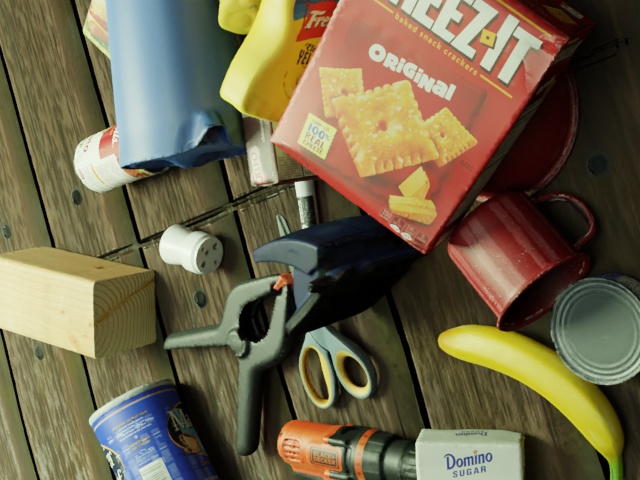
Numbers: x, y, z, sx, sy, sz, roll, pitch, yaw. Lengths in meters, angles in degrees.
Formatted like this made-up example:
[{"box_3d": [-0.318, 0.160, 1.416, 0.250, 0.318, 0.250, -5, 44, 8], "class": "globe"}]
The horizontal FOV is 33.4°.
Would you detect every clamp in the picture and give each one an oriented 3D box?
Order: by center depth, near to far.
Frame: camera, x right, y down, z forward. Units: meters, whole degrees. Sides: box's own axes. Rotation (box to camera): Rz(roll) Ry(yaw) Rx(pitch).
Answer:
[{"box_3d": [-0.073, 0.116, 1.115, 0.210, 0.036, 0.165, -47, 68, 35], "class": "clamp"}]

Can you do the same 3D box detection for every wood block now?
[{"box_3d": [-0.297, 0.069, 1.265, 0.206, 0.090, 0.090, 10, 104, 40], "class": "wood block"}]

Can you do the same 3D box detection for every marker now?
[{"box_3d": [-0.007, 0.001, 1.048, 0.020, 0.020, 0.121, -5, 94, 41], "class": "marker"}]

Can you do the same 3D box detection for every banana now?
[{"box_3d": [0.181, 0.120, 0.894, 0.198, 0.037, 0.070, 39, 121, 29], "class": "banana"}]

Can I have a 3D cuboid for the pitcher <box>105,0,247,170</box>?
[{"box_3d": [-0.146, -0.189, 1.029, 0.149, 0.144, 0.243, -8, 90, 20], "class": "pitcher"}]

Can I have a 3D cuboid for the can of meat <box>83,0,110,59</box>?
[{"box_3d": [-0.205, -0.242, 1.152, 0.102, 0.057, 0.084, 44, 126, 28], "class": "can of meat"}]

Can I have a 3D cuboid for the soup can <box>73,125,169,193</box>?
[{"box_3d": [-0.217, -0.094, 1.181, 0.102, 0.068, 0.068, -15, 88, 42], "class": "soup can"}]

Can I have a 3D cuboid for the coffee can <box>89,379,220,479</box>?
[{"box_3d": [-0.181, 0.240, 1.188, 0.103, 0.102, 0.140, -41, 72, 38], "class": "coffee can"}]

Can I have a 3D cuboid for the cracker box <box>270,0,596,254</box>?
[{"box_3d": [0.078, -0.119, 0.820, 0.164, 0.072, 0.214, 38, 125, 11], "class": "cracker box"}]

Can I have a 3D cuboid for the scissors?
[{"box_3d": [0.008, 0.074, 1.030, 0.096, 0.016, 0.202, 8, 114, 33], "class": "scissors"}]

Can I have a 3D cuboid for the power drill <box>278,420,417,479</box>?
[{"box_3d": [0.043, 0.272, 1.032, 0.185, 0.057, 0.188, 4, 99, 38], "class": "power drill"}]

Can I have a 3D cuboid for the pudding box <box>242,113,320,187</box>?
[{"box_3d": [-0.030, -0.110, 1.001, 0.039, 0.089, 0.113, -2, 96, 40], "class": "pudding box"}]

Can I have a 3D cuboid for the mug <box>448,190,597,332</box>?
[{"box_3d": [0.167, 0.007, 0.861, 0.117, 0.093, 0.081, -39, 64, 6], "class": "mug"}]

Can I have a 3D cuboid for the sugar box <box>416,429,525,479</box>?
[{"box_3d": [0.135, 0.256, 0.936, 0.093, 0.048, 0.176, 0, 96, 14], "class": "sugar box"}]

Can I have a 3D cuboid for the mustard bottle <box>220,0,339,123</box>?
[{"box_3d": [-0.008, -0.192, 0.887, 0.058, 0.096, 0.192, 40, 114, 34], "class": "mustard bottle"}]

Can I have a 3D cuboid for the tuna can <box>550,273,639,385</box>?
[{"box_3d": [0.229, 0.069, 0.846, 0.086, 0.033, 0.086, 9, 103, 40], "class": "tuna can"}]

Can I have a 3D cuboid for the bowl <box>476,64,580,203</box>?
[{"box_3d": [0.130, -0.106, 0.886, 0.162, 0.055, 0.162, 9, 104, 40], "class": "bowl"}]
